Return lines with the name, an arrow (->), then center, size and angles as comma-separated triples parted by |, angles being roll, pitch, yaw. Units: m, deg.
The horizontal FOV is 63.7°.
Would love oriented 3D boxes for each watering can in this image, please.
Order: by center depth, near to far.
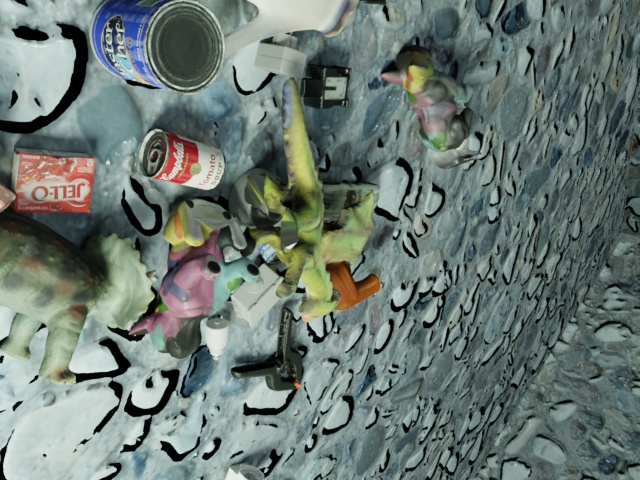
watering can -> -0.052, -0.351, 0.720 | 0.223, 0.104, 0.347 | 14, 92, -31

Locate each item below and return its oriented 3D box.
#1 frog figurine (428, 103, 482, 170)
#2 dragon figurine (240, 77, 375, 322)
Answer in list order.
frog figurine -> 0.303, -0.252, 1.213 | 0.138, 0.121, 0.160 | -18, 85, -32
dragon figurine -> 0.003, -0.043, 0.853 | 0.243, 0.123, 0.406 | -3, 109, -47
